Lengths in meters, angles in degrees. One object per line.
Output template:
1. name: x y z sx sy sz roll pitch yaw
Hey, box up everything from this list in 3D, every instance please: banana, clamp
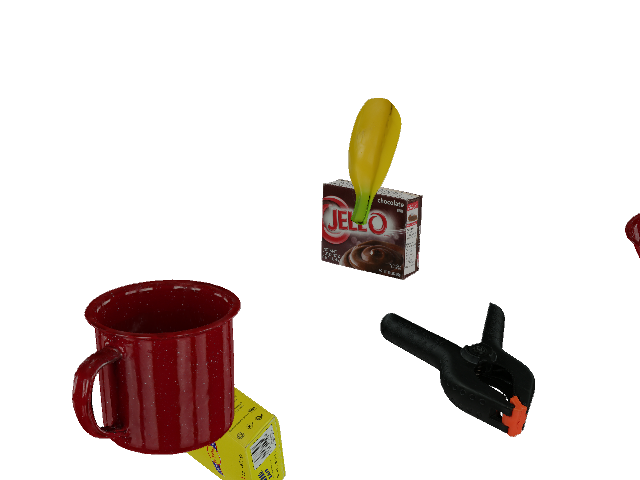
1. banana: 0.041 -0.083 0.877 0.037 0.070 0.197 24 25 -3
2. clamp: 0.141 0.104 0.928 0.120 0.039 0.172 -15 36 -22

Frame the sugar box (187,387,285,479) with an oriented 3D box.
1. sugar box: -0.111 0.145 0.922 0.176 0.093 0.048 27 53 28

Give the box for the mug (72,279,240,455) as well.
1. mug: -0.101 0.081 0.644 0.093 0.081 0.117 11 21 33

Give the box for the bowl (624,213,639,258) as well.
1. bowl: 0.397 0.015 1.101 0.162 0.055 0.162 -4 23 1

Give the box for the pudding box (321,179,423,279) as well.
1. pudding box: 0.055 -0.014 1.169 0.114 0.090 0.039 12 21 32
